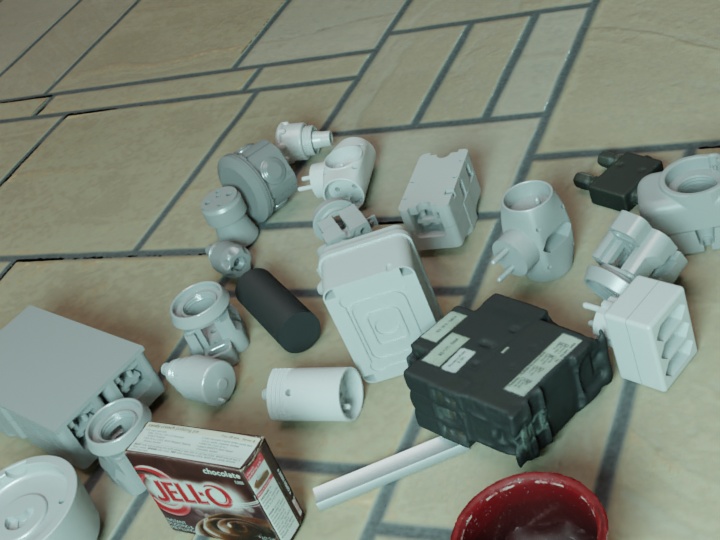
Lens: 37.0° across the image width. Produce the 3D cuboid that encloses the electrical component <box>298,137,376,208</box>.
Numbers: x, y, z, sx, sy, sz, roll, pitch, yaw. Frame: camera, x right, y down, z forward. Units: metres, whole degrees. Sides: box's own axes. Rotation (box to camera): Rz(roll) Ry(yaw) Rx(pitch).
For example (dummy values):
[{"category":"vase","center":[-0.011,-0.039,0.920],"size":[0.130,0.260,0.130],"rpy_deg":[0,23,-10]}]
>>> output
[{"category":"electrical component","center":[-0.027,-0.097,1.124],"size":[0.079,0.044,0.077],"rpy_deg":[-9,37,20]}]

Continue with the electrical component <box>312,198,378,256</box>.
[{"category":"electrical component","center":[-0.017,-0.039,1.041],"size":[0.066,0.048,0.055],"rpy_deg":[-28,42,-6]}]

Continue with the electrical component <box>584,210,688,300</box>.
[{"category":"electrical component","center":[0.212,-0.001,0.835],"size":[0.057,0.078,0.058],"rpy_deg":[-54,40,-5]}]

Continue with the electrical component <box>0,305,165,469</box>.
[{"category":"electrical component","center":[-0.278,0.106,0.988],"size":[0.186,0.060,0.105],"rpy_deg":[13,49,41]}]

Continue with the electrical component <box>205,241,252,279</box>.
[{"category":"electrical component","center":[-0.137,-0.013,1.087],"size":[0.035,0.035,0.061],"rpy_deg":[-40,35,-22]}]

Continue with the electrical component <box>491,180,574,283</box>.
[{"category":"electrical component","center":[0.138,-0.022,0.898],"size":[0.079,0.077,0.043],"rpy_deg":[-42,39,-24]}]

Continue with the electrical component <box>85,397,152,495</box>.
[{"category":"electrical component","center":[-0.191,0.144,0.890],"size":[0.058,0.057,0.078],"rpy_deg":[-43,39,-25]}]

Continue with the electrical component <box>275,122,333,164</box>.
[{"category":"electrical component","center":[-0.062,-0.145,1.210],"size":[0.062,0.048,0.048],"rpy_deg":[-4,39,15]}]

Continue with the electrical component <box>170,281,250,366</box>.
[{"category":"electrical component","center":[-0.139,0.048,0.987],"size":[0.058,0.057,0.078],"rpy_deg":[-24,35,-1]}]

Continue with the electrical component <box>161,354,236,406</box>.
[{"category":"electrical component","center":[-0.145,0.094,0.944],"size":[0.078,0.040,0.040],"rpy_deg":[9,46,39]}]

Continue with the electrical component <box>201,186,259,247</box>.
[{"category":"electrical component","center":[-0.136,-0.053,1.120],"size":[0.045,0.055,0.045],"rpy_deg":[-16,35,12]}]

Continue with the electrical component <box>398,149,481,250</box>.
[{"category":"electrical component","center":[0.077,-0.063,1.007],"size":[0.050,0.055,0.089],"rpy_deg":[-5,39,26]}]

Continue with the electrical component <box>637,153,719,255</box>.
[{"category":"electrical component","center":[0.277,-0.054,0.875],"size":[0.095,0.059,0.053],"rpy_deg":[-10,37,19]}]

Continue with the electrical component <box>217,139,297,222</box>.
[{"category":"electrical component","center":[-0.110,-0.095,1.141],"size":[0.051,0.080,0.080],"rpy_deg":[-38,37,-28]}]

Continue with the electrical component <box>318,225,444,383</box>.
[{"category":"electrical component","center":[0.020,0.027,0.872],"size":[0.078,0.113,0.057],"rpy_deg":[-18,38,9]}]

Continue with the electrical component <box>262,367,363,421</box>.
[{"category":"electrical component","center":[-0.043,0.101,0.872],"size":[0.081,0.043,0.043],"rpy_deg":[-4,39,27]}]

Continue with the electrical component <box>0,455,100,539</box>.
[{"category":"electrical component","center":[-0.257,0.206,0.842],"size":[0.108,0.060,0.108],"rpy_deg":[-16,36,12]}]

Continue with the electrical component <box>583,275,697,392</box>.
[{"category":"electrical component","center":[0.198,0.041,0.789],"size":[0.077,0.065,0.047],"rpy_deg":[18,52,44]}]

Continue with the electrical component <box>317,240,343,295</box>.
[{"category":"electrical component","center":[0.000,0.000,0.980],"size":[0.055,0.048,0.066],"rpy_deg":[2,41,43]}]
